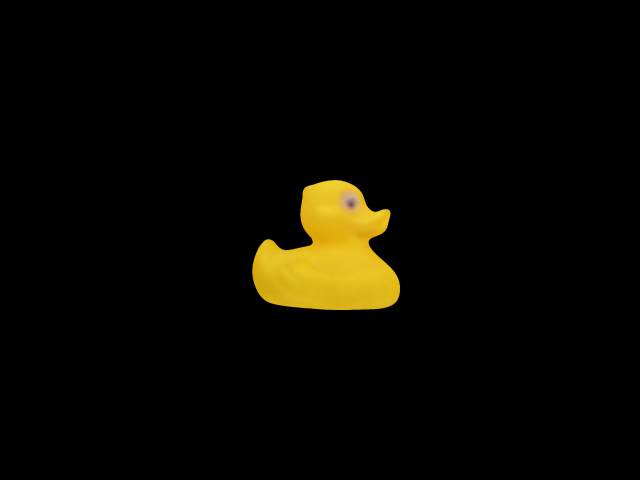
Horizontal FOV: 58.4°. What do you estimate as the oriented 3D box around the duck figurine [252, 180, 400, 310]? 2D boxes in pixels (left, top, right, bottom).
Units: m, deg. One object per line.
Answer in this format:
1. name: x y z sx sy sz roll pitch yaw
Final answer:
1. duck figurine: 0.004 0.001 0.400 0.104 0.086 0.078 1 4 16
